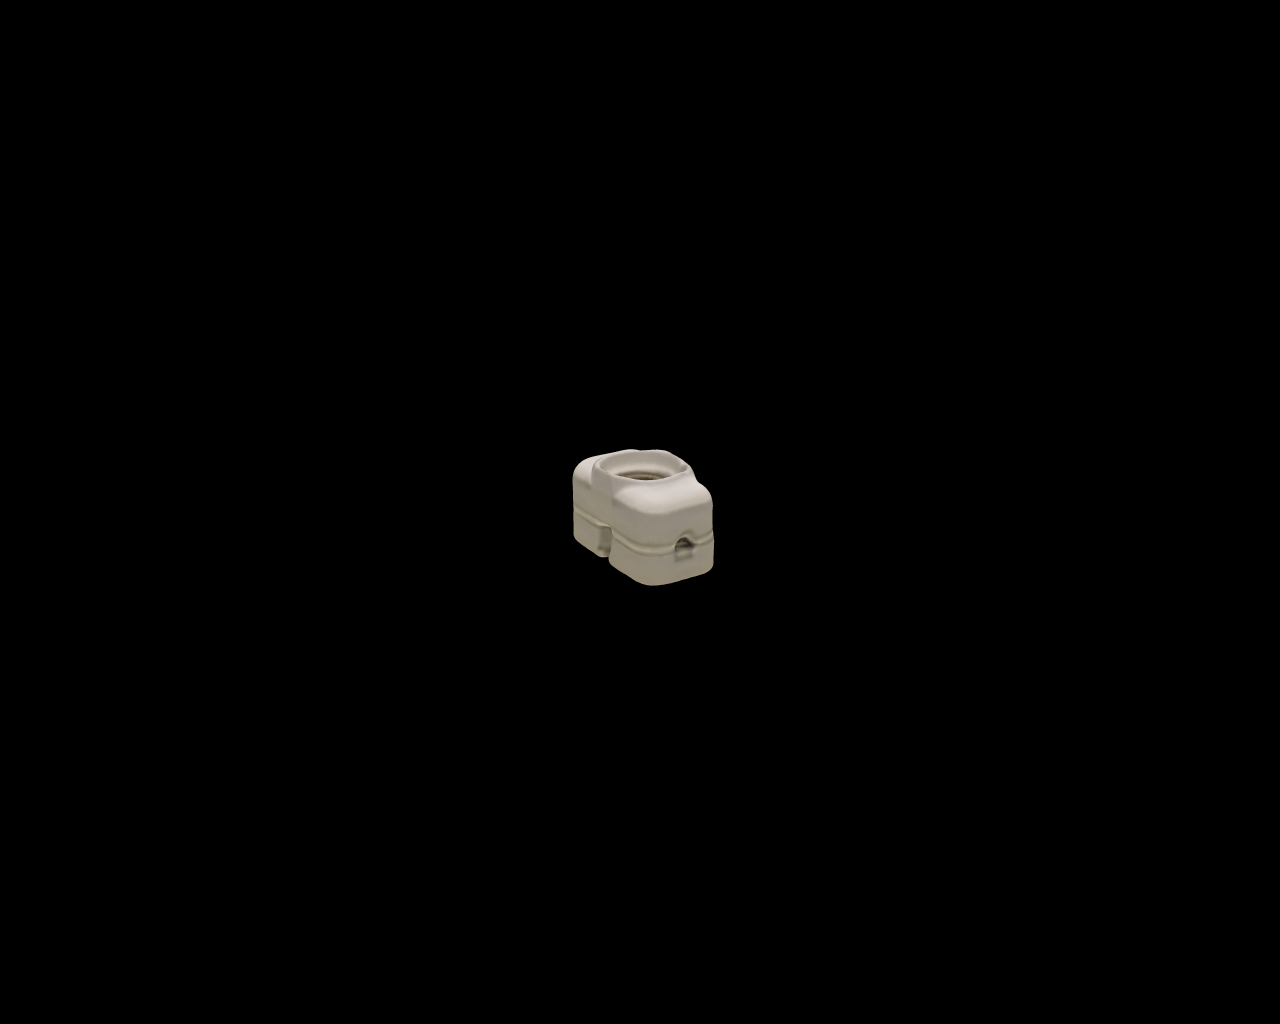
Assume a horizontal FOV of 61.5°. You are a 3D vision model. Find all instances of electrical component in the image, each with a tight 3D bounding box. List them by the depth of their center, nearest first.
[{"bbox_3d":[0.001,-0.003,0.650,0.054,0.059,0.095,-13,26,-29],"label":"electrical component"}]
